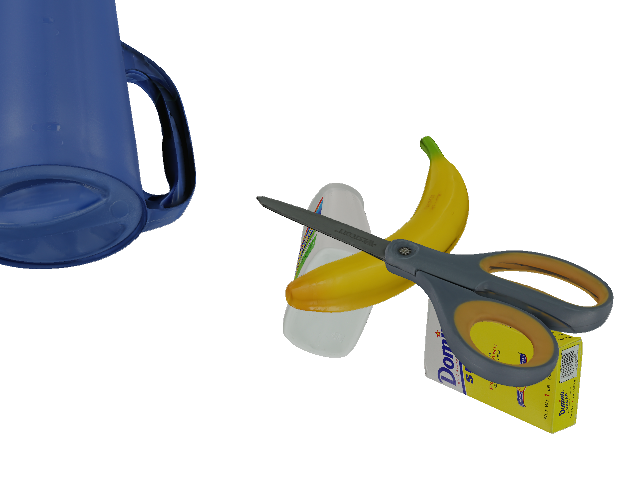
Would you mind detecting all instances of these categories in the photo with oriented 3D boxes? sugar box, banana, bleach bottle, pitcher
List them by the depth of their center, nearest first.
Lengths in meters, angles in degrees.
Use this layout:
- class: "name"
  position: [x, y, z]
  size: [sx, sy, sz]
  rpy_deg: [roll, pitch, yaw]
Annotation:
- class: "banana"
  position: [0.054, 0.000, 0.750]
  size: [0.070, 0.037, 0.197]
  rpy_deg: [27, 48, 19]
- class: "pitcher"
  position: [-0.189, -0.110, 0.774]
  size: [0.145, 0.243, 0.149]
  rpy_deg: [-19, -31, 17]
- class: "bleach bottle"
  position: [0.009, 0.011, 1.008]
  size: [0.068, 0.103, 0.251]
  rpy_deg: [20, 18, -7]
- class: "sugar box"
  position: [0.182, 0.121, 1.092]
  size: [0.048, 0.093, 0.177]
  rpy_deg: [-12, 20, -41]

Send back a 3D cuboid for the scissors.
- class: "scissors"
  position: [0.045, 0.023, 0.547]
  size: [0.202, 0.016, 0.096]
  rpy_deg: [11, 42, 16]
